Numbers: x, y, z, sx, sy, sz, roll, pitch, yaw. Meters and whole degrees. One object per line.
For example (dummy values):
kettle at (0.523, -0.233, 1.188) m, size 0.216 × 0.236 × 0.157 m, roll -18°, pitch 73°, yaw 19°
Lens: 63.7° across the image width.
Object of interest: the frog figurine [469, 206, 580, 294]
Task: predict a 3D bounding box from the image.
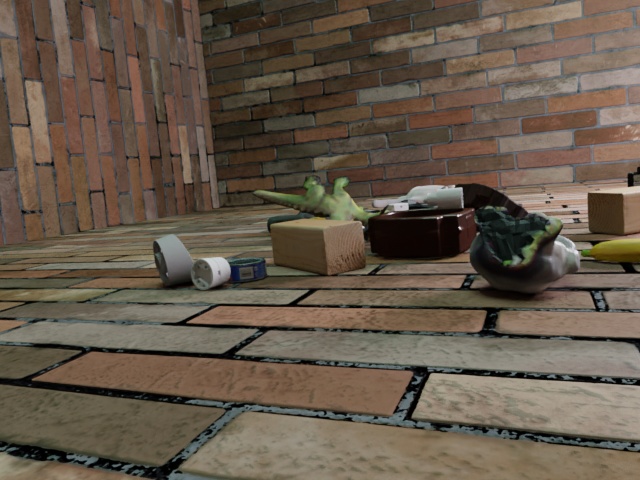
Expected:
frog figurine at (0.291, 0.030, 0.724) m, size 0.136 × 0.125 × 0.157 m, roll -11°, pitch -34°, yaw 33°

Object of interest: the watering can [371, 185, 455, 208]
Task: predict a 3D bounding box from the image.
watering can at (0.364, -0.138, 1.837) m, size 0.350 × 0.103 × 0.224 m, roll -11°, pitch 10°, yaw -43°

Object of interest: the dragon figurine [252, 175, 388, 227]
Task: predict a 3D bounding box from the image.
dragon figurine at (0.004, -0.070, 1.390) m, size 0.410 × 0.119 × 0.248 m, roll -1°, pitch 31°, yaw 4°
